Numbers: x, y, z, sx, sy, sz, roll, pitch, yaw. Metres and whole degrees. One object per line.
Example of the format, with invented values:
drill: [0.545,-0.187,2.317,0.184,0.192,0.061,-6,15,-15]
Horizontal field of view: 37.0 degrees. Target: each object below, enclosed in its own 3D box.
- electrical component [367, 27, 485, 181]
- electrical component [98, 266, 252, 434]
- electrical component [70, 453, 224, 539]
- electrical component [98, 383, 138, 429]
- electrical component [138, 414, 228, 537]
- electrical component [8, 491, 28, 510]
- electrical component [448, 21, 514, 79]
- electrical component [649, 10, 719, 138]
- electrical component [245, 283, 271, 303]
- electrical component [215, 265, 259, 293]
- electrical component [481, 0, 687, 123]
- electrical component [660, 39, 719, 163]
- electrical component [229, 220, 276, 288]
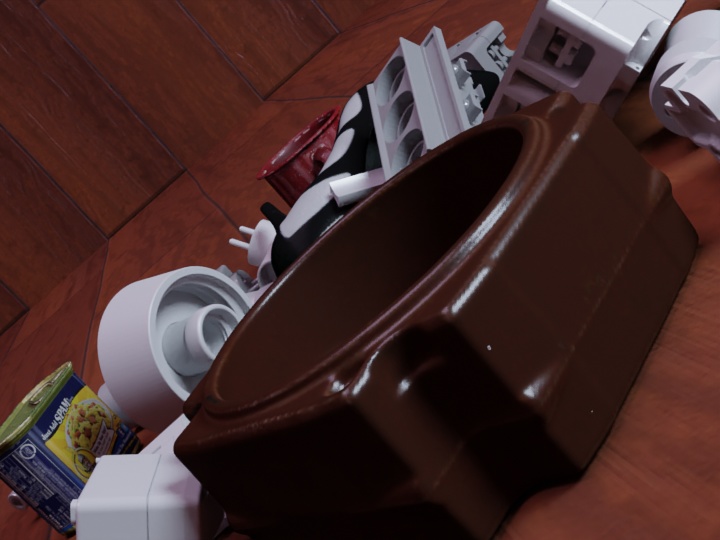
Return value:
electrical component: [0.048,-0.088,0.692,0.078,0.063,0.121,-52,30,34]
electrical component: [-0.109,0.049,0.703,0.060,0.108,0.108,-22,23,38]
electrical component: [-0.093,0.121,0.492,0.061,0.061,0.096,-1,4,-6]
electrical component: [-0.164,0.082,0.869,0.077,0.043,0.079,-35,15,23]
electrical component: [-0.074,0.099,0.568,0.089,0.050,0.056,-42,14,-2]
electrical component: [-0.262,0.167,0.876,0.043,0.043,0.062,-31,19,36]
electrical component: [0.090,-0.162,0.917,0.055,0.050,0.089,-50,16,-31]
electrical component: [0.167,-0.095,0.525,0.045,0.045,0.055,-30,19,39]
electrical component: [-0.066,0.030,0.778,0.065,0.044,0.044,-26,21,34]
electrical component: [-0.100,0.026,0.861,0.076,0.047,0.083,-38,14,15]
electrical component: [0.147,-0.147,0.616,0.186,0.060,0.105,-52,-10,-37]
electrical component: [0.167,-0.074,0.441,0.057,0.058,0.078,-43,14,6]
electrical component: [-0.062,-0.016,0.836,0.077,0.079,0.043,-59,-17,-50]
